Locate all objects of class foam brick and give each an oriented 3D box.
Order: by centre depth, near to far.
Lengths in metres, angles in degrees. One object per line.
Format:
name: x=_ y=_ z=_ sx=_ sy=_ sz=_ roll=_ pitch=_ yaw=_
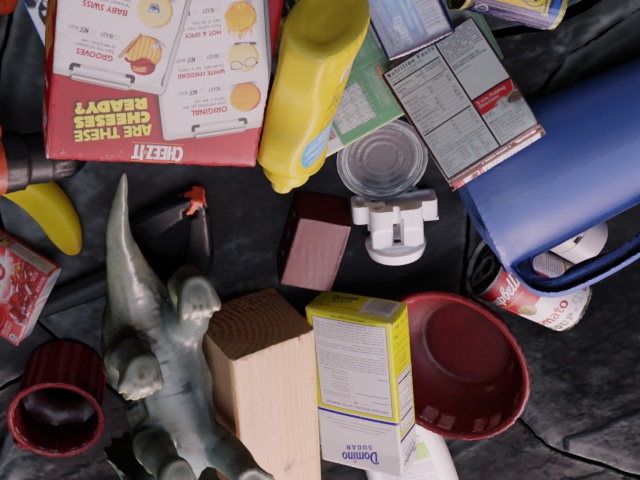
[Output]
foam brick: x=-0.007 y=0.001 z=1.000 sx=0.051 sy=0.053 sz=0.078 roll=11 pitch=119 yaw=-11

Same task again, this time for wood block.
wood block: x=-0.060 y=0.164 z=1.059 sx=0.090 sy=0.090 sz=0.206 roll=-18 pitch=125 yaw=-24

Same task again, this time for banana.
banana: x=-0.275 y=-0.043 z=0.936 sx=0.070 sy=0.037 sz=0.197 roll=-48 pitch=138 yaw=15

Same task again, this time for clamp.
clamp: x=-0.155 y=0.038 z=1.020 sx=0.164 sy=0.036 sz=0.210 roll=31 pitch=118 yaw=-22

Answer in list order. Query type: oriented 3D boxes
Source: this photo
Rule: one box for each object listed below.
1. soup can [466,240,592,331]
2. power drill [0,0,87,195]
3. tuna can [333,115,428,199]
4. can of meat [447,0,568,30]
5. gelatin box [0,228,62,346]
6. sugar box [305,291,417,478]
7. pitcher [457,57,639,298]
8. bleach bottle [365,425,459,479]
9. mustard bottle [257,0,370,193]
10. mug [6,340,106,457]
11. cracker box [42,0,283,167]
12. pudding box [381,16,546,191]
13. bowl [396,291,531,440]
soup can: x=0.201 y=0.040 z=1.030 sx=0.102 sy=0.068 sz=0.069 roll=23 pitch=117 yaw=-17
power drill: x=-0.266 y=-0.116 z=0.820 sx=0.184 sy=0.057 sz=0.188 roll=-12 pitch=125 yaw=-31
tuna can: x=0.054 y=-0.080 z=0.966 sx=0.086 sy=0.034 sz=0.086 roll=-2 pitch=121 yaw=-3
can of meat: x=0.159 y=-0.226 z=0.860 sx=0.083 sy=0.057 sz=0.102 roll=11 pitch=99 yaw=-13
gelatin box: x=-0.294 y=0.045 z=1.004 sx=0.073 sy=0.030 sz=0.089 roll=32 pitch=115 yaw=3
sugar box: x=0.042 y=0.141 z=1.040 sx=0.093 sy=0.048 sz=0.176 roll=8 pitch=120 yaw=28
pitcher: x=0.242 y=-0.069 z=0.928 sx=0.243 sy=0.145 sz=0.149 roll=-25 pitch=117 yaw=7
bleach bottle: x=0.096 y=0.225 z=1.141 sx=0.102 sy=0.068 sz=0.251 roll=-15 pitch=119 yaw=0
mustard bottle: x=-0.013 y=-0.106 z=0.857 sx=0.058 sy=0.096 sz=0.192 roll=23 pitch=139 yaw=4
mug: x=-0.264 y=0.161 z=1.061 sx=0.093 sy=0.081 sz=0.117 roll=36 pitch=112 yaw=-23
cracker box: x=-0.116 y=-0.166 z=0.788 sx=0.164 sy=0.072 sz=0.214 roll=1 pitch=122 yaw=-18
pudding box: x=0.116 y=-0.111 z=0.872 sx=0.090 sy=0.039 sz=0.113 roll=-32 pitch=74 yaw=10
bowl: x=0.133 y=0.112 z=1.037 sx=0.162 sy=0.055 sz=0.162 roll=13 pitch=119 yaw=24
